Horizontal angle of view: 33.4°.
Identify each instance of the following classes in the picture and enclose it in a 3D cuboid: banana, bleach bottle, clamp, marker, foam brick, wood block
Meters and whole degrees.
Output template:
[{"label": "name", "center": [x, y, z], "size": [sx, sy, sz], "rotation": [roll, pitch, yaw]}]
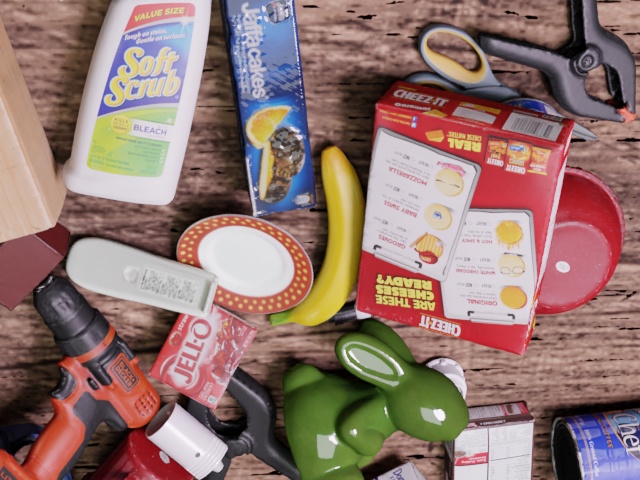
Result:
[{"label": "banana", "center": [0.010, 0.008, 1.008], "size": [0.069, 0.037, 0.198], "rotation": [11, 114, -15]}, {"label": "bleach bottle", "center": [-0.148, -0.158, 0.894], "size": [0.102, 0.068, 0.251], "rotation": [9, 112, -11]}, {"label": "clamp", "center": [0.220, -0.161, 0.952], "size": [0.120, 0.039, 0.171], "rotation": [-32, 116, 9]}, {"label": "marker", "center": [0.066, 0.063, 1.053], "size": [0.121, 0.020, 0.020], "rotation": [-13, 117, -1]}, {"label": "foam brick", "center": [-0.272, 0.014, 0.965], "size": [0.078, 0.053, 0.051], "rotation": [-44, 113, 13]}, {"label": "wood block", "center": [-0.290, -0.106, 0.879], "size": [0.091, 0.090, 0.206], "rotation": [-15, 114, 1]}, {"label": "clamp", "center": [-0.072, 0.205, 1.091], "size": [0.164, 0.036, 0.210], "rotation": [-8, 114, 5]}]

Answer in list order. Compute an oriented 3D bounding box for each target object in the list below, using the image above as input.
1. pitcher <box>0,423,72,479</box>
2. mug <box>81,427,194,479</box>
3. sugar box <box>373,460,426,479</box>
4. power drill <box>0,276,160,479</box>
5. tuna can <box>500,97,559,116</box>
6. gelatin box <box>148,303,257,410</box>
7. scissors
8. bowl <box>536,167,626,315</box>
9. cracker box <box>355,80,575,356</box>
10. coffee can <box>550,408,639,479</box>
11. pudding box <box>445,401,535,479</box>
[{"label": "pitcher", "center": [-0.325, 0.304, 1.067], "size": [0.149, 0.145, 0.243], "rotation": [-6, 122, 15]}, {"label": "mug", "center": [-0.184, 0.242, 1.053], "size": [0.093, 0.117, 0.082], "rotation": [45, 108, 13]}, {"label": "sugar box", "center": [0.041, 0.308, 1.144], "size": [0.176, 0.048, 0.093], "rotation": [-30, 136, 4]}, {"label": "power drill", "center": [-0.248, 0.150, 0.977], "size": [0.187, 0.057, 0.184], "rotation": [-50, 124, -30]}, {"label": "tuna can", "center": [0.182, -0.086, 0.975], "size": [0.086, 0.034, 0.086], "rotation": [-4, 133, -4]}, {"label": "gelatin box", "center": [-0.112, 0.106, 1.021], "size": [0.073, 0.030, 0.089], "rotation": [29, 89, -3]}, {"label": "scissors", "center": [0.156, -0.118, 0.979], "size": [0.201, 0.016, 0.096], "rotation": [36, 108, -22]}, {"label": "bowl", "center": [0.227, 0.013, 1.028], "size": [0.162, 0.055, 0.162], "rotation": [-3, 115, -7]}, {"label": "cracker box", "center": [0.125, -0.020, 0.951], "size": [0.164, 0.072, 0.214], "rotation": [15, 123, 17]}, {"label": "coffee can", "center": [0.326, 0.229, 1.122], "size": [0.140, 0.103, 0.103], "rotation": [-6, 116, -4]}, {"label": "pudding box", "center": [0.181, 0.232, 1.141], "size": [0.090, 0.039, 0.113], "rotation": [-6, 119, -5]}]
